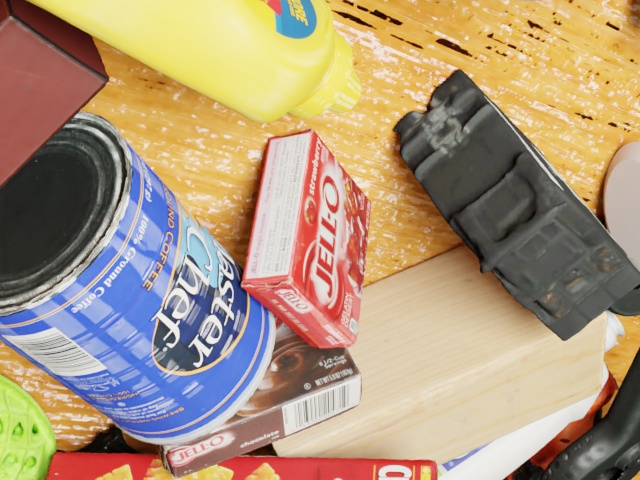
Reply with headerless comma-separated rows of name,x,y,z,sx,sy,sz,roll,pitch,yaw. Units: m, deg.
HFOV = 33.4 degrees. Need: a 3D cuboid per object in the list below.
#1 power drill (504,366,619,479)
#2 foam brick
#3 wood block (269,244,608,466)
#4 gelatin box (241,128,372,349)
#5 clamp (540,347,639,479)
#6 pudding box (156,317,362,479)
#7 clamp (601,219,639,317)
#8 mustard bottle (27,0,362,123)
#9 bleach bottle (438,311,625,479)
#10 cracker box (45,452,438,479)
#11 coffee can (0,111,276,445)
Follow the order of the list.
power drill,0.165,0.169,0.841,0.184,0.057,0.187,-28,143,-7
foam brick,-0.134,-0.064,0.427,0.078,0.053,0.051,-41,139,14
wood block,0.061,0.080,0.660,0.206,0.091,0.090,-23,139,-8
gelatin box,-0.004,0.001,0.542,0.030,0.089,0.073,-8,147,26
clamp,0.230,0.143,0.779,0.164,0.036,0.210,3,130,-41
pudding box,-0.045,0.069,0.588,0.113,0.090,0.039,-18,141,-14
clamp,0.239,0.022,0.728,0.171,0.039,0.120,-9,109,-18
mustard bottle,-0.049,-0.094,0.410,0.058,0.096,0.191,-47,137,17
bleach bottle,0.096,0.121,0.732,0.250,0.103,0.068,-35,146,-6
cracker box,-0.039,0.193,0.615,0.214,0.072,0.164,1,138,8
coffee can,-0.096,0.022,0.499,0.103,0.103,0.140,-33,140,4
